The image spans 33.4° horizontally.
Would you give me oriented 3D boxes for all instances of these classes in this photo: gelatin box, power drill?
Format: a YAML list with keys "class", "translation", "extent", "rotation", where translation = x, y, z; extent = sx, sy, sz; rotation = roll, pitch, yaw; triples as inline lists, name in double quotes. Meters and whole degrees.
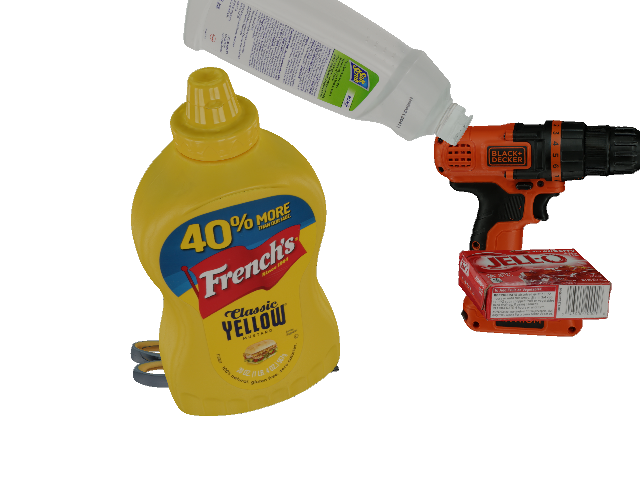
- class: "gelatin box"
  translation: [0.148, 0.029, 0.748]
  extent: [0.089, 0.030, 0.073]
  rotation: [0, 18, -7]
- class: "power drill"
  translation: [0.193, -0.012, 0.937]
  extent: [0.185, 0.188, 0.057]
  rotation: [2, 13, 17]

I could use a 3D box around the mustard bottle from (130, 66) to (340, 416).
- class: "mustard bottle"
  translation: [-0.043, 0.001, 0.536]
  extent: [0.096, 0.192, 0.058]
  rotation: [-15, 39, -12]

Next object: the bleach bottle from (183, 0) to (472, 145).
- class: "bleach bottle"
  translation: [0.009, -0.149, 0.889]
  extent: [0.251, 0.068, 0.103]
  rotation: [31, -35, 8]

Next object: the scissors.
- class: "scissors"
  translation: [-0.089, 0.124, 1.014]
  extent: [0.202, 0.016, 0.096]
  rotation: [7, 17, 10]
